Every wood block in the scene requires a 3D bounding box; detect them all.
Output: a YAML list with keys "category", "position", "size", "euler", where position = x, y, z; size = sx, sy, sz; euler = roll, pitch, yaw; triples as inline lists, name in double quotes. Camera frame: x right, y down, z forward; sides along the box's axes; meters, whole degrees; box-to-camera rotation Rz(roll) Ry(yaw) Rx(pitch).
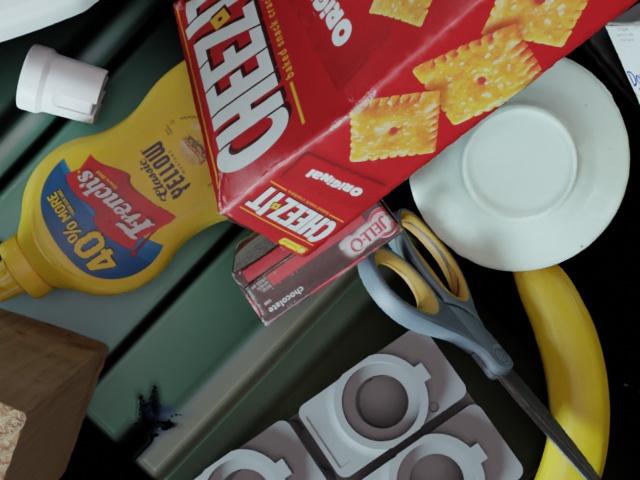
- category: "wood block"
  position: [-0.186, 0.097, 0.567]
  size: [0.090, 0.206, 0.091]
  euler: [19, 92, -2]

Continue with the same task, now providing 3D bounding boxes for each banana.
- category: "banana"
  position: [0.144, 0.102, 0.656]
  size: [0.069, 0.037, 0.198]
  euler: [5, 93, -1]

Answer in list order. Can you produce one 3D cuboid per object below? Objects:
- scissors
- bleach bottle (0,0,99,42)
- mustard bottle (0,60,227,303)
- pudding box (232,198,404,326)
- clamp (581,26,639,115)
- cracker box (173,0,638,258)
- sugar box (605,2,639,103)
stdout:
- category: "scissors"
  position: [0.087, 0.068, 0.617]
  size: [0.016, 0.096, 0.202]
  euler: [-42, 71, 34]
- category: "bleach bottle"
  position: [-0.170, -0.149, 0.572]
  size: [0.250, 0.068, 0.102]
  euler: [-10, 95, -3]
- category: "mustard bottle"
  position: [-0.117, -0.023, 0.636]
  size: [0.191, 0.058, 0.096]
  euler: [-34, 95, 1]
- category: "pudding box"
  position: [-0.004, 0.001, 0.611]
  size: [0.090, 0.113, 0.039]
  euler: [-34, 99, 1]
- category: "clamp"
  position: [0.154, -0.132, 0.643]
  size: [0.164, 0.036, 0.210]
  euler: [1, 98, -3]
- category: "cracker box"
  position: [0.029, -0.120, 0.525]
  size: [0.214, 0.164, 0.072]
  euler: [-37, 137, 25]
- category: "sugar box"
  position: [0.245, -0.071, 0.621]
  size: [0.093, 0.048, 0.176]
  euler: [-33, 109, -10]
